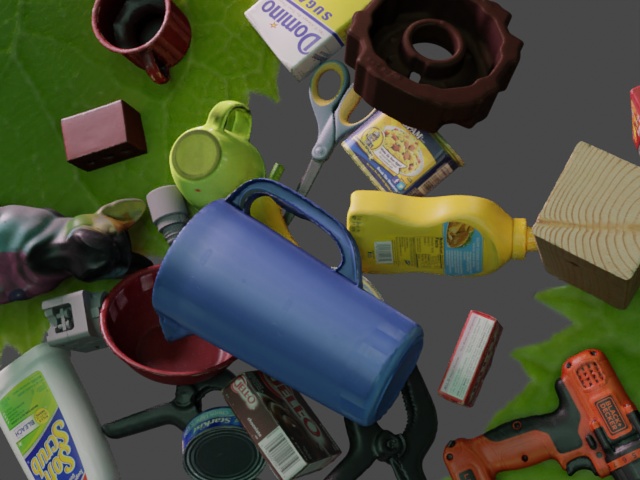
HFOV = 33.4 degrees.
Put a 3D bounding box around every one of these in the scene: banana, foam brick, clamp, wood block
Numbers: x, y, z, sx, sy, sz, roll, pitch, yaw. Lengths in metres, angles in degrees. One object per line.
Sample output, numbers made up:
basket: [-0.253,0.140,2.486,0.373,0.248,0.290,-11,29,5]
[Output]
banana: [-0.023,0.010,1.100,0.070,0.037,0.198,-39,67,13]
foam brick: [-0.241,-0.116,1.194,0.078,0.053,0.051,-16,76,13]
clamp: [-0.142,0.155,1.123,0.171,0.039,0.120,3,81,10]
clamp: [0.055,0.204,1.028,0.164,0.036,0.210,8,66,-12]
wood block: [0.255,-0.006,0.955,0.091,0.206,0.090,28,88,18]

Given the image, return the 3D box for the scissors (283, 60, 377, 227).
scissors: [-0.007,-0.111,1.148,0.096,0.016,0.202,42,93,20]

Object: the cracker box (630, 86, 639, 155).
cracker box: [0.353,-0.034,0.956,0.072,0.164,0.214,-24,74,11]

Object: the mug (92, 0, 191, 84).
mug: [-0.190,-0.227,1.186,0.093,0.081,0.117,-23,74,10]

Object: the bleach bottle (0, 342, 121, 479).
bleach bottle: [-0.257,0.238,1.126,0.103,0.068,0.251,-37,74,11]

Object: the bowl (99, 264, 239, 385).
bowl: [-0.145,0.097,1.101,0.162,0.055,0.162,4,41,-4]

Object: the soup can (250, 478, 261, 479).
soup can: [-0.098,0.287,1.069,0.102,0.068,0.068,-23,74,10]

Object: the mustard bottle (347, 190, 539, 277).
mustard bottle: [0.126,-0.004,1.049,0.192,0.096,0.058,3,47,11]

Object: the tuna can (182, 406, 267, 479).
tuna can: [-0.096,0.209,1.076,0.086,0.086,0.034,-25,34,9]

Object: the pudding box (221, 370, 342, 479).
pudding box: [-0.038,0.181,1.060,0.039,0.090,0.113,-40,73,17]

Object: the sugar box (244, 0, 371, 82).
sugar box: [0.014,-0.264,1.156,0.176,0.048,0.093,-39,72,4]

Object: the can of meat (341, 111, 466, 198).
can of meat: [0.084,-0.089,1.097,0.084,0.057,0.102,-41,71,7]

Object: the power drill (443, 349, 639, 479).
power drill: [0.224,0.219,1.001,0.188,0.057,0.184,-27,70,6]

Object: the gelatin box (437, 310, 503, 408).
gelatin box: [0.147,0.117,1.032,0.030,0.073,0.089,21,85,18]

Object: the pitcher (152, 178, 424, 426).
pitcher: [-0.023,0.062,1.012,0.243,0.149,0.144,29,46,16]
